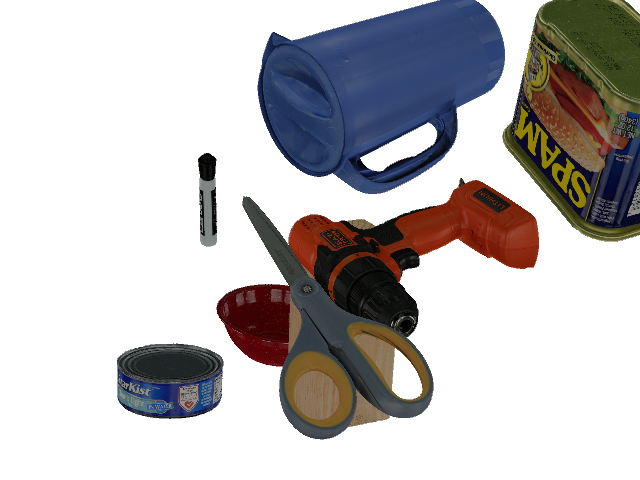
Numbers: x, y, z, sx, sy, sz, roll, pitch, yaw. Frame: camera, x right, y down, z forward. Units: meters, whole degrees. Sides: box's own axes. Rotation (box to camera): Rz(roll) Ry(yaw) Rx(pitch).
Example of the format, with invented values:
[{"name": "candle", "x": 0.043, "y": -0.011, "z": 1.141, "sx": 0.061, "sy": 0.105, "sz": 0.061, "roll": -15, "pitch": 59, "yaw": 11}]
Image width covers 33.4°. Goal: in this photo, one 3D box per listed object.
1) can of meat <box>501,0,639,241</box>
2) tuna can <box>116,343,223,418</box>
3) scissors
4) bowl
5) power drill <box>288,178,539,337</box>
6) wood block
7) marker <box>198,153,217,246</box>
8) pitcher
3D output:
[{"name": "can of meat", "x": 0.142, "y": -0.065, "z": 0.542, "sx": 0.057, "sy": 0.084, "sz": 0.102, "roll": -14, "pitch": 47, "yaw": -18}, {"name": "tuna can", "x": -0.122, "y": 0.113, "z": 0.865, "sx": 0.086, "sy": 0.034, "sz": 0.086, "roll": 3, "pitch": 14, "yaw": -1}, {"name": "scissors", "x": -0.018, "y": 0.047, "z": 0.650, "sx": 0.096, "sy": 0.016, "sz": 0.202, "roll": -33, "pitch": 54, "yaw": -27}, {"name": "bowl", "x": -0.053, "y": 0.114, "z": 1.354, "sx": 0.162, "sy": 0.055, "sz": 0.162, "roll": 5, "pitch": 23, "yaw": -3}, {"name": "power drill", "x": 0.086, "y": 0.012, "z": 0.898, "sx": 0.187, "sy": 0.057, "sz": 0.185, "roll": -14, "pitch": 30, "yaw": -21}, {"name": "wood block", "x": 0.024, "y": 0.091, "z": 1.162, "sx": 0.090, "sy": 0.206, "sz": 0.091, "roll": -7, "pitch": 21, "yaw": -26}, {"name": "marker", "x": -0.120, "y": -0.043, "z": 1.137, "sx": 0.020, "sy": 0.121, "sz": 0.020, "roll": 2, "pitch": 43, "yaw": -2}, {"name": "pitcher", "x": 0.073, "y": -0.155, "z": 1.066, "sx": 0.242, "sy": 0.149, "sz": 0.145, "roll": -25, "pitch": 30, "yaw": -31}]
